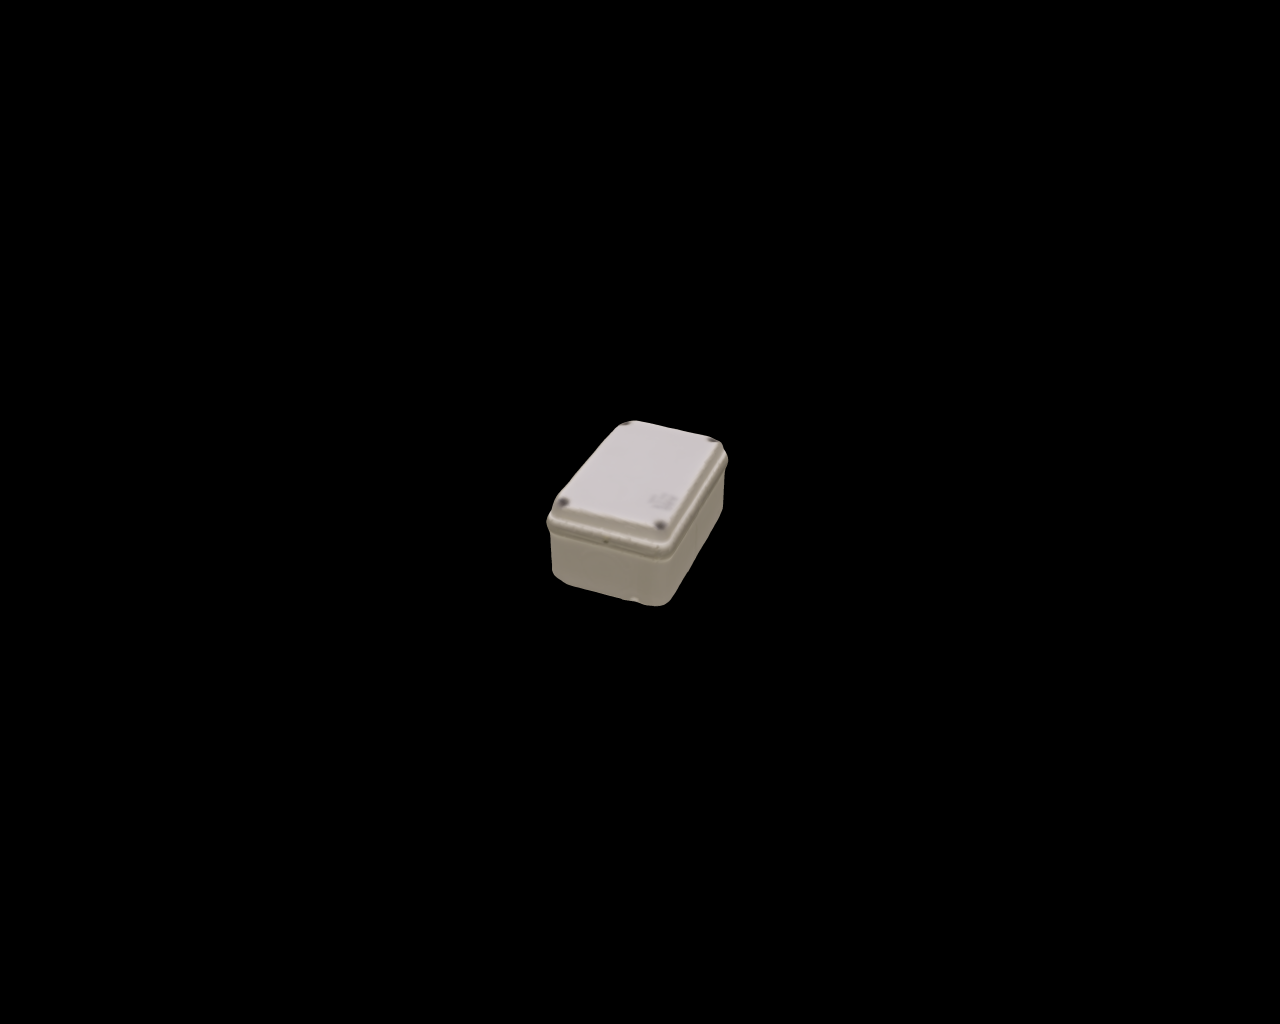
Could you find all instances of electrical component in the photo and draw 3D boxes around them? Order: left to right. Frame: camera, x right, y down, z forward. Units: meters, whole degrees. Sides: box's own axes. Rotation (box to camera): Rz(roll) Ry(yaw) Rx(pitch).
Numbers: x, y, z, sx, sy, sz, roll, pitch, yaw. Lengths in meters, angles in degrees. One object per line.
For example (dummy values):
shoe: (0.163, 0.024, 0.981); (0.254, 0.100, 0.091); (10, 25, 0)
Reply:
electrical component: (0.001, -0.003, 0.650); (0.078, 0.057, 0.113); (13, 38, 18)
